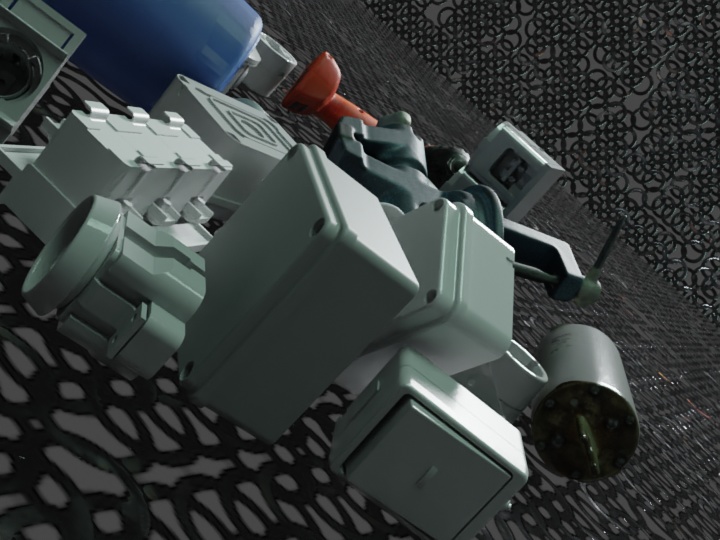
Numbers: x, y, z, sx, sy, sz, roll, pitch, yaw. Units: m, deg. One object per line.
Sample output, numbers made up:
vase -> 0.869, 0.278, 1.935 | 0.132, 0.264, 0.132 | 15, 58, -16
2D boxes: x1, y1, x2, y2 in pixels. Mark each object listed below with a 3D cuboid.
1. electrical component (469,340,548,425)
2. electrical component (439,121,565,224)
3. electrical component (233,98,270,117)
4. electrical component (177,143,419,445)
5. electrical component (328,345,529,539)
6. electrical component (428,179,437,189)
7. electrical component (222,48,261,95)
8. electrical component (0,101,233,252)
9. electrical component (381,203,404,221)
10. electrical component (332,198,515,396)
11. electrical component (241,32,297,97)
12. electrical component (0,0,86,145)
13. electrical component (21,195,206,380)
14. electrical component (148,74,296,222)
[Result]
electrical component -> 0.101, 0.078, 0.769 | 0.055, 0.047, 0.055 | 37, 15, -12
electrical component -> 0.104, -0.054, 0.959 | 0.062, 0.150, 0.089 | 44, 15, 11
electrical component -> -0.088, -0.108, 0.855 | 0.048, 0.048, 0.062 | 44, 8, 12
electrical component -> -0.035, 0.008, 0.519 | 0.056, 0.108, 0.108 | 37, 15, -25
electrical component -> 0.039, 0.096, 0.540 | 0.096, 0.061, 0.061 | 38, 15, -8
electrical component -> 0.024, -0.073, 0.991 | 0.096, 0.061, 0.061 | 25, 21, -46
electrical component -> -0.136, -0.203, 0.992 | 0.080, 0.051, 0.080 | 37, 15, -12
electrical component -> -0.119, -0.045, 0.554 | 0.079, 0.063, 0.121 | 43, 15, 10
electrical component -> 0.000, 0.000, 0.722 | 0.043, 0.077, 0.079 | -12, 89, -33
electrical component -> 0.024, 0.018, 0.599 | 0.057, 0.113, 0.078 | 35, 47, -34
electrical component -> -0.101, -0.212, 1.112 | 0.055, 0.047, 0.055 | 37, 15, -12
electrical component -> -0.179, -0.096, 0.537 | 0.042, 0.081, 0.064 | 37, -14, -16
electrical component -> -0.105, 0.005, 0.458 | 0.057, 0.058, 0.078 | 37, 15, -23
electrical component -> -0.089, -0.074, 0.725 | 0.078, 0.057, 0.113 | 49, 17, 28
